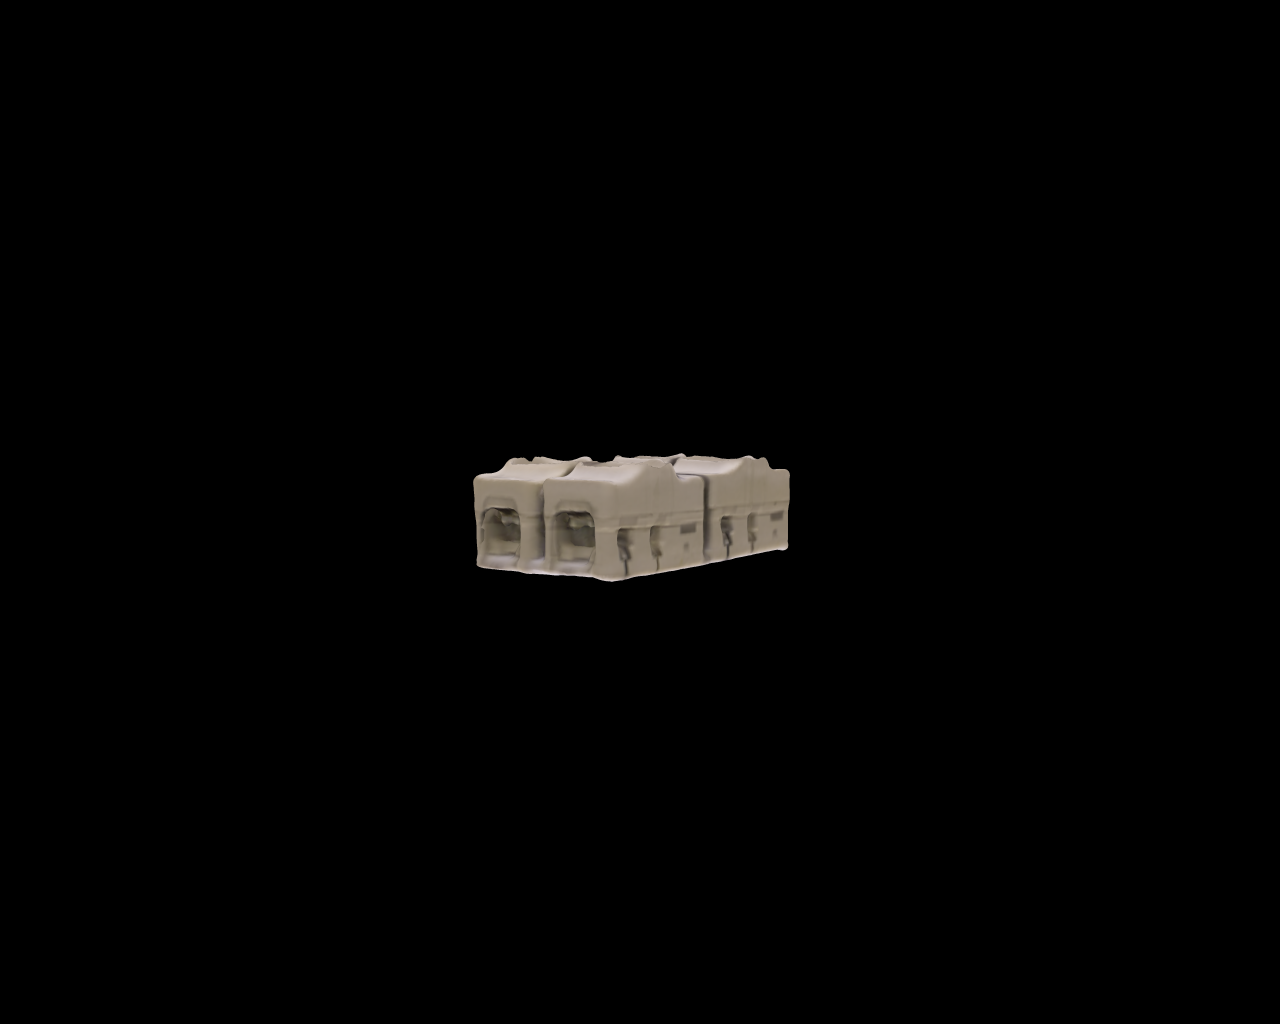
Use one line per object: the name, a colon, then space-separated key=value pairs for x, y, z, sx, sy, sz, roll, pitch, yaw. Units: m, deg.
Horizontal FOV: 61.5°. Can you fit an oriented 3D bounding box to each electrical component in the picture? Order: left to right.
electrical component: x=0.001 y=-0.003 z=0.650 sx=0.105 sy=0.060 sz=0.186 roll=4 pitch=6 yaw=39
